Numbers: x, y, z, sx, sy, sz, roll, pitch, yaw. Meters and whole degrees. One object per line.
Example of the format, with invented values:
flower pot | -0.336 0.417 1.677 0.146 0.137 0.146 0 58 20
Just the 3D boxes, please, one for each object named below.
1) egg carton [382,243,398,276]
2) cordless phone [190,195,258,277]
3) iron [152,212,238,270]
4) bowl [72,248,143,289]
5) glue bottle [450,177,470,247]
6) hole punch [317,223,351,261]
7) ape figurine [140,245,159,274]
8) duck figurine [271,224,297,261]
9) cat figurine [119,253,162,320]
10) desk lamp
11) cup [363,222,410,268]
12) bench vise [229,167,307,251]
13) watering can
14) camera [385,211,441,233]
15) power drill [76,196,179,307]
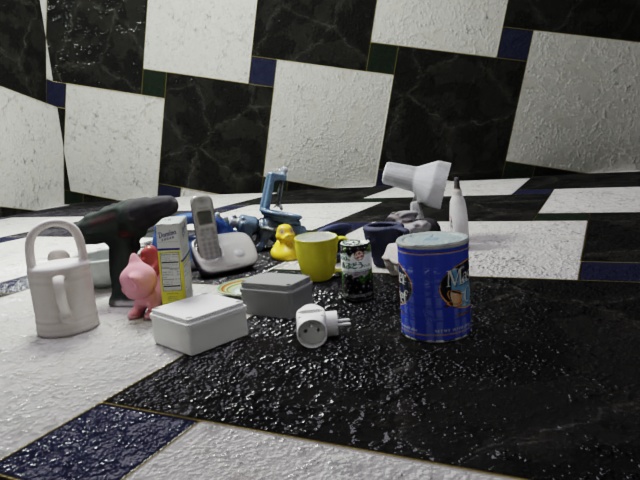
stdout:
egg carton | 0.194 0.042 1.137 0.107 0.069 0.150 -8 11 -18
cordless phone | -0.226 -0.016 1.317 0.148 0.185 0.093 -11 12 -33
iron | -0.300 -0.007 1.422 0.259 0.141 0.118 -11 12 -31
bowl | -0.474 0.066 1.286 0.167 0.075 0.167 -4 10 1
glue bottle | 0.331 -0.065 1.375 0.037 0.173 0.078 -5 10 0
hole punch | 0.013 0.005 1.362 0.109 0.091 0.100 -13 13 -38
ape figurine | -0.366 0.056 1.243 0.076 0.092 0.078 -5 10 -3
duck figurine | -0.087 0.002 1.434 0.078 0.086 0.104 -8 11 -20
cat figurine | -0.308 0.078 1.025 0.067 0.118 0.128 0 11 22
desk lamp | 0.242 -0.099 1.489 0.203 0.213 0.118 -2 11 14
cup | 0.151 0.012 1.250 0.092 0.095 0.117 -14 14 -40
bench vise | -0.139 -0.083 1.549 0.208 0.220 0.121 -12 13 -36
watering can | -0.448 0.059 0.981 0.172 0.194 0.101 6 15 44
camera | 0.233 -0.022 1.385 0.137 0.101 0.142 -10 12 -27
power drill | -0.364 0.021 1.112 0.229 0.208 0.076 -1 11 17
